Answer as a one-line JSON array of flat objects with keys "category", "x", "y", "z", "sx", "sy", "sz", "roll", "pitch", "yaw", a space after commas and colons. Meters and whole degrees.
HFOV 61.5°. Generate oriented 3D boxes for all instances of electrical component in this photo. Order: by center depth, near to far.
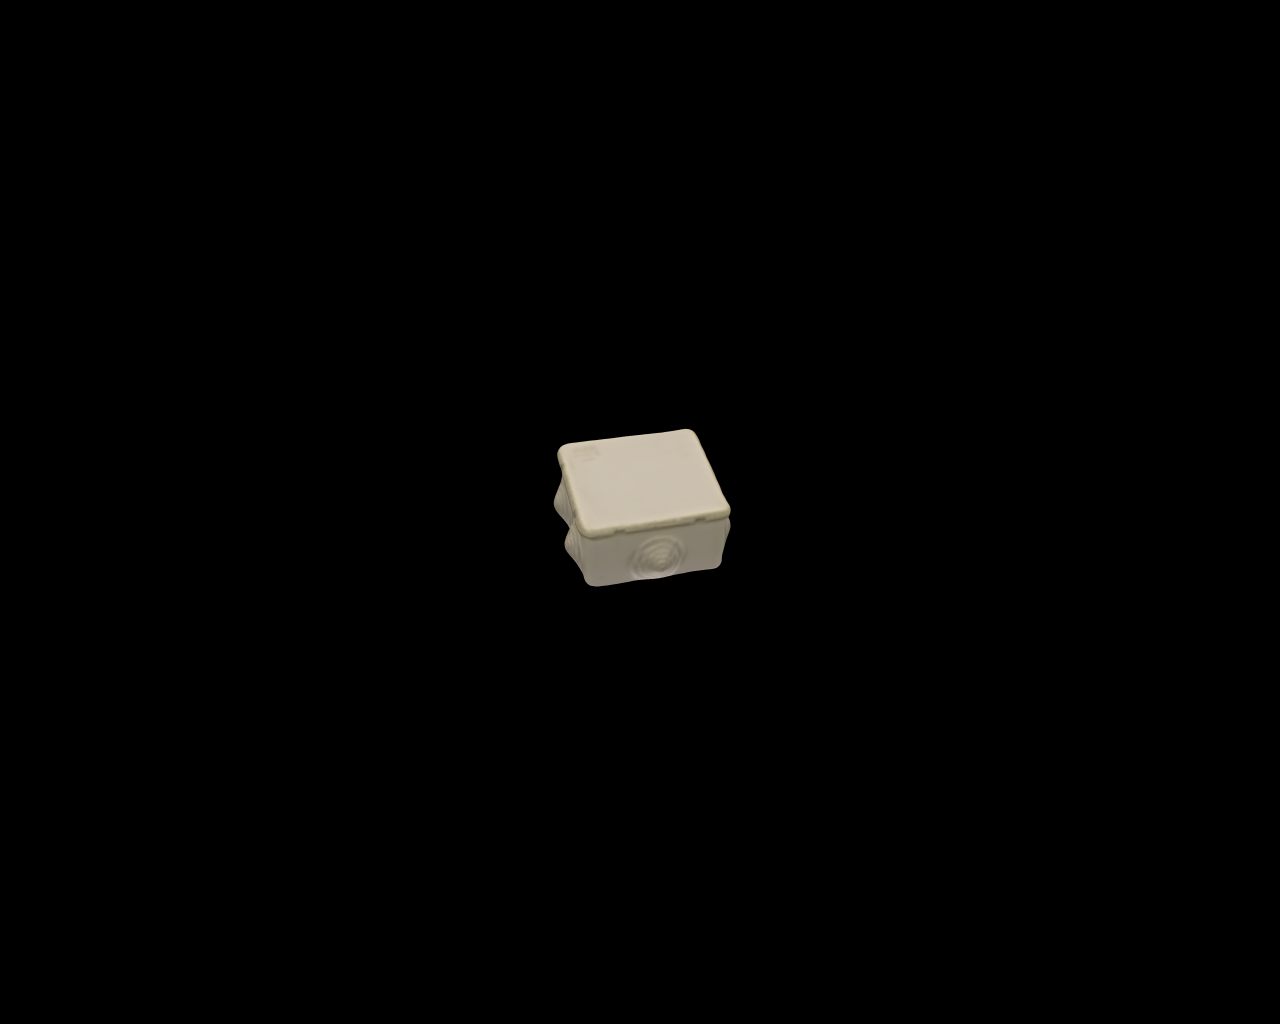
[{"category": "electrical component", "x": 0.001, "y": -0.003, "z": 0.650, "sx": 0.100, "sy": 0.048, "sz": 0.100, "roll": -8, "pitch": 40, "yaw": -10}]
